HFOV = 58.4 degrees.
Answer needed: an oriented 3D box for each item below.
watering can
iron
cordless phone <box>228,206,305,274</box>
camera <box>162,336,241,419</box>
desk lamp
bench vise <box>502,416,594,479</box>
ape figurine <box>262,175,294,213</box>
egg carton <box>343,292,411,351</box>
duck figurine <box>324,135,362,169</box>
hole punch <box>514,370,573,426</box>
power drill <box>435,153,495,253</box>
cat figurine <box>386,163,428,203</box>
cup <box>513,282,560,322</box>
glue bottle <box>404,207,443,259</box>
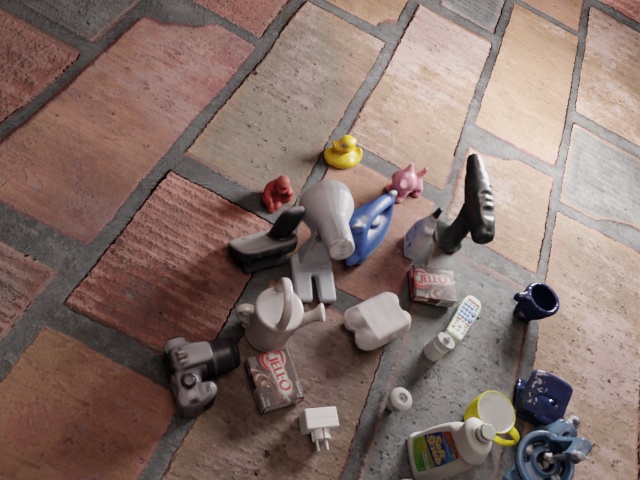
[{"bbox_3d":[-0.076,0.143,1.145,0.173,0.194,0.101,-13,64,-27],"label":"watering can"},{"bbox_3d":[0.124,-0.056,1.385,0.118,0.141,0.259,41,54,8],"label":"iron"},{"bbox_3d":[-0.112,-0.016,1.240,0.148,0.185,0.094,-19,67,-30],"label":"cordless phone"},{"bbox_3d":[-0.217,0.242,1.085,0.137,0.100,0.143,-12,63,-27],"label":"camera"},{"bbox_3d":[0.012,0.004,1.257,0.118,0.213,0.203,2,58,-19],"label":"desk lamp"},{"bbox_3d":[0.477,0.416,1.164,0.121,0.219,0.208,34,53,3],"label":"bench vise"},{"bbox_3d":[-0.098,-0.119,1.371,0.078,0.092,0.076,0,59,-21],"label":"ape figurine"},{"bbox_3d":[0.129,0.181,1.277,0.151,0.069,0.107,-22,68,-31],"label":"egg carton"},{"bbox_3d":[0.070,-0.242,1.519,0.105,0.086,0.077,-2,59,-22],"label":"duck figurine"},{"bbox_3d":[0.504,0.361,1.291,0.108,0.091,0.101,26,53,-3],"label":"hole punch"},{"bbox_3d":[0.366,-0.073,1.447,0.076,0.208,0.229,4,57,-18],"label":"power drill"},{"bbox_3d":[0.233,-0.158,1.507,0.128,0.117,0.067,-23,68,-31],"label":"cat figurine"},{"bbox_3d":[0.518,0.162,1.423,0.118,0.095,0.091,9,56,-16],"label":"cup"},{"bbox_3d":[0.254,-0.026,1.395,0.037,0.173,0.078,16,54,-10],"label":"glue bottle"}]
